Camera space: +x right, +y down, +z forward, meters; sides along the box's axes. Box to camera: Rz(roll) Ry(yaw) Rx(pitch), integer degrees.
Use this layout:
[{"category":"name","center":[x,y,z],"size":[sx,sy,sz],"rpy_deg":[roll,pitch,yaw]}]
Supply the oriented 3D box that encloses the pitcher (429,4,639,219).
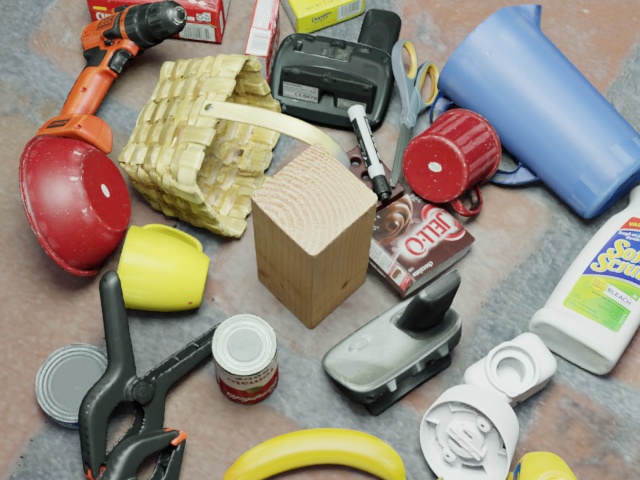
[{"category":"pitcher","center":[0.252,-0.135,1.221],"size":[0.144,0.149,0.243],"rpy_deg":[-33,73,-31]}]

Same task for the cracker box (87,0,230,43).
[{"category":"cracker box","center":[-0.187,-0.360,1.337],"size":[0.164,0.072,0.213],"rpy_deg":[7,65,2]}]

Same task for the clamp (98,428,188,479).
[{"category":"clamp","center":[-0.200,0.247,1.051],"size":[0.039,0.120,0.171],"rpy_deg":[3,53,45]}]

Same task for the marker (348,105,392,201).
[{"category":"marker","center":[0.056,-0.097,1.192],"size":[0.020,0.020,0.121],"rpy_deg":[-13,65,-7]}]

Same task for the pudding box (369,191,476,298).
[{"category":"pudding box","center":[0.103,0.001,1.178],"size":[0.113,0.039,0.090],"rpy_deg":[-32,68,-35]}]

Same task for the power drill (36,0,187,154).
[{"category":"power drill","center":[-0.238,-0.186,1.220],"size":[0.057,0.185,0.187],"rpy_deg":[37,65,-34]}]

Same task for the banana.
[{"category":"banana","center":[0.002,0.226,1.092],"size":[0.198,0.037,0.069],"rpy_deg":[5,65,1]}]

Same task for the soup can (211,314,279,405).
[{"category":"soup can","center":[-0.076,0.124,1.102],"size":[0.068,0.102,0.068],"rpy_deg":[1,65,-2]}]

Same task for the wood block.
[{"category":"wood block","center":[-0.007,0.002,1.101],"size":[0.090,0.206,0.090],"rpy_deg":[-41,72,-17]}]

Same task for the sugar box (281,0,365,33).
[{"category":"sugar box","center":[-0.019,-0.349,1.349],"size":[0.093,0.048,0.176],"rpy_deg":[-21,69,-10]}]

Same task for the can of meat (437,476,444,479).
[{"category":"can of meat","center":[0.113,0.298,1.047],"size":[0.102,0.057,0.084],"rpy_deg":[-43,75,-11]}]

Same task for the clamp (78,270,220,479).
[{"category":"clamp","center":[-0.195,0.143,1.088],"size":[0.164,0.036,0.210],"rpy_deg":[37,74,-33]}]

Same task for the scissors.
[{"category":"scissors","center":[0.094,-0.157,1.227],"size":[0.016,0.096,0.201],"rpy_deg":[-14,32,37]}]

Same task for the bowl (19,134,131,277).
[{"category":"bowl","center":[-0.250,-0.045,1.140],"size":[0.055,0.162,0.162],"rpy_deg":[-18,64,19]}]

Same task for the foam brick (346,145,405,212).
[{"category":"foam brick","center":[0.052,-0.062,1.216],"size":[0.053,0.051,0.078],"rpy_deg":[-33,70,-15]}]

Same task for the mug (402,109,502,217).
[{"category":"mug","center":[0.149,-0.080,1.195],"size":[0.081,0.093,0.117],"rpy_deg":[-35,107,-51]}]

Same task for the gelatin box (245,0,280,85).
[{"category":"gelatin box","center":[-0.067,-0.238,1.283],"size":[0.030,0.073,0.089],"rpy_deg":[8,65,3]}]

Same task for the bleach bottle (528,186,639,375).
[{"category":"bleach bottle","center":[0.332,0.021,1.178],"size":[0.102,0.068,0.250],"rpy_deg":[30,66,12]}]

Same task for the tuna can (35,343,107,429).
[{"category":"tuna can","center":[-0.253,0.154,1.123],"size":[0.086,0.034,0.086],"rpy_deg":[0,66,-1]}]

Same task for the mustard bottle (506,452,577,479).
[{"category":"mustard bottle","center":[0.205,0.251,0.999],"size":[0.058,0.192,0.096],"rpy_deg":[1,66,-1]}]
